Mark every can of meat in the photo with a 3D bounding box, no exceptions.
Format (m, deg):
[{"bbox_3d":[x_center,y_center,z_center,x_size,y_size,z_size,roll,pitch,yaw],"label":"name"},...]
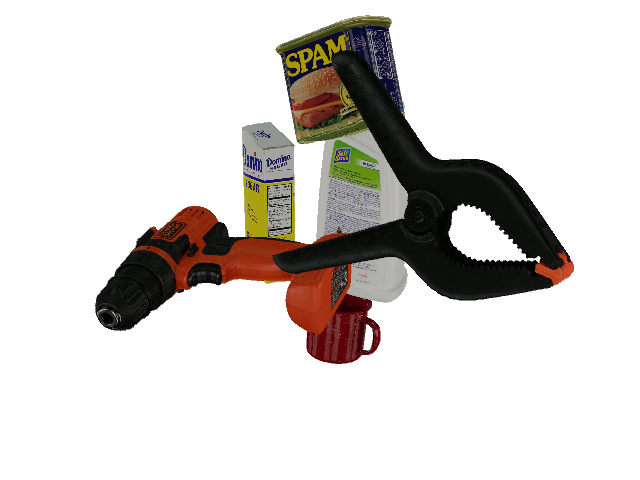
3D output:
[{"bbox_3d":[0.017,-0.132,0.891,0.102,0.084,0.057,-12,-2,41],"label":"can of meat"}]

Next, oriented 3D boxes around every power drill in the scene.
[{"bbox_3d":[-0.078,0.031,0.914,0.188,0.057,0.184,9,31,17],"label":"power drill"}]

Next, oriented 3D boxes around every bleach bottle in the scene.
[{"bbox_3d":[0.051,-0.062,1.097,0.103,0.251,0.068,15,34,15],"label":"bleach bottle"}]

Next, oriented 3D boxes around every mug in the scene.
[{"bbox_3d":[0.033,0.124,1.497,0.117,0.081,0.093,17,22,29],"label":"mug"}]

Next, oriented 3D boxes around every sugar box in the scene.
[{"bbox_3d":[-0.064,-0.046,1.302,0.048,0.176,0.093,-11,26,-17],"label":"sugar box"}]

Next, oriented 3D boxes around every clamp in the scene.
[{"bbox_3d":[0.070,-0.029,0.711,0.210,0.165,0.036,18,19,26],"label":"clamp"}]
